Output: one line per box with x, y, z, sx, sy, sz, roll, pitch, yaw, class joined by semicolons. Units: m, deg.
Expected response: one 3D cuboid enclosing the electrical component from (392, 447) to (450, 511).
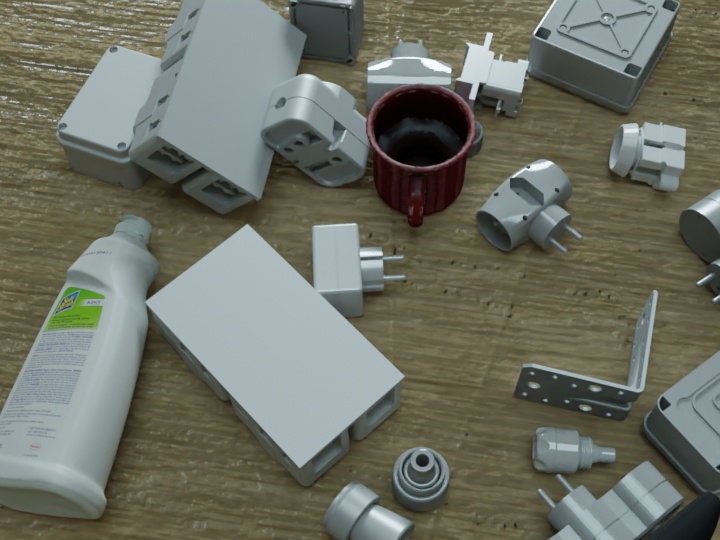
0.046;0.152;0.803;0.043;0.062;0.043;-1;60;1;electrical component

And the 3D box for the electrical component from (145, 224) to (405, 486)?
-0.067;0.067;0.854;0.105;0.060;0.186;-39;67;-19;electrical component

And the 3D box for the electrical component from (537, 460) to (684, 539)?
0.162;0.183;0.788;0.138;0.052;0.073;-34;65;-17;electrical component

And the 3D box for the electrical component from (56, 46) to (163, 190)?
-0.214;-0.140;0.977;0.078;0.057;0.113;19;63;12;electrical component

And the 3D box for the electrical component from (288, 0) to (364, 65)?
-0.030;-0.249;1.012;0.062;0.096;0.061;8;61;6;electrical component

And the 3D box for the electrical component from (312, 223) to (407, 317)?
0.000;0.000;0.899;0.077;0.047;0.065;-3;60;-1;electrical component

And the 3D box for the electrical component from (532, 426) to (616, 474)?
0.164;0.139;0.824;0.061;0.035;0.035;5;61;1;electrical component

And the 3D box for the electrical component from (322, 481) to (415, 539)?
0.006;0.189;0.793;0.055;0.045;0.045;34;66;19;electrical component

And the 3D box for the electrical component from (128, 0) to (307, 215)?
-0.125;-0.155;0.950;0.105;0.060;0.186;32;56;-31;electrical component

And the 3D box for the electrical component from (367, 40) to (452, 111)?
0.046;-0.184;1.004;0.077;0.043;0.079;2;60;2;electrical component

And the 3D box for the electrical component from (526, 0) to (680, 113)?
0.228;-0.218;1.012;0.109;0.056;0.108;26;64;15;electrical component

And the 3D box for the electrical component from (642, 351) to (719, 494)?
0.284;0.110;0.824;0.113;0.057;0.078;-33;65;-16;electrical component

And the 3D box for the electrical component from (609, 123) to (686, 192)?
0.254;-0.103;0.953;0.055;0.048;0.066;12;61;0;electrical component

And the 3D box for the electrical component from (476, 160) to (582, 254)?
0.154;-0.045;0.923;0.077;0.043;0.079;-40;67;-19;electrical component

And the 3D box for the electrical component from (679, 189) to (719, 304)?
0.312;0.002;0.888;0.074;0.052;0.138;-30;64;-15;electrical component

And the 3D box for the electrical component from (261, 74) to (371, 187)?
-0.035;-0.124;0.942;0.054;0.095;0.059;-16;51;40;electrical component

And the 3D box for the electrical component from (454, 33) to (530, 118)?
0.122;-0.173;0.998;0.064;0.042;0.081;14;62;5;electrical component
